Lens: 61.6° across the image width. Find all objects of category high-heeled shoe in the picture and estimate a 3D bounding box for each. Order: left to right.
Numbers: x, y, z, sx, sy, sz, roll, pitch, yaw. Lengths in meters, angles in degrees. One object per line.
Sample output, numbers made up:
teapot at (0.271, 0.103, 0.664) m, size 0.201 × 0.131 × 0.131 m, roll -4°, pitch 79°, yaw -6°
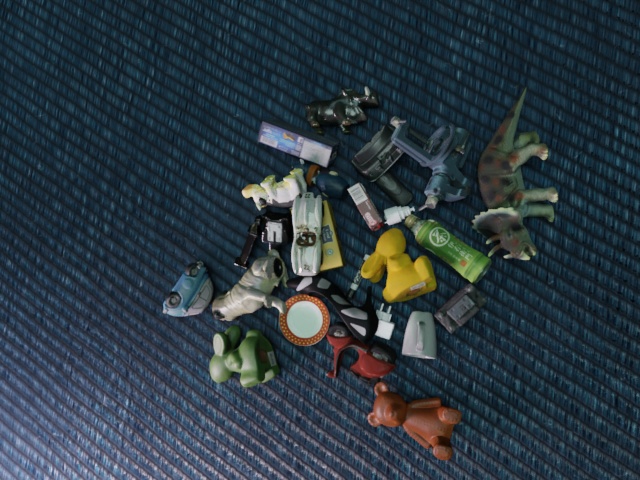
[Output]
high-heeled shoe at (0.023, 0.168, 1.291) m, size 0.249 × 0.086 × 0.145 m, roll 4°, pitch 67°, yaw 21°

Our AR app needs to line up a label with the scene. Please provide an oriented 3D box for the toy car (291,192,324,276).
toy car at (-0.029, -0.015, 1.286) m, size 0.074 × 0.056 × 0.201 m, roll 0°, pitch 86°, yaw 13°

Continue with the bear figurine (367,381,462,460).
bear figurine at (0.211, 0.406, 1.236) m, size 0.196 × 0.132 × 0.120 m, roll 18°, pitch 85°, yaw 6°

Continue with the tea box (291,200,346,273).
tea box at (-0.003, -0.004, 1.344) m, size 0.098 × 0.068 × 0.169 m, roll -17°, pitch 81°, yaw 10°

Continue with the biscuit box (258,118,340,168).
biscuit box at (-0.056, -0.250, 1.371) m, size 0.203 × 0.063 × 0.059 m, roll 23°, pitch 118°, yaw 12°

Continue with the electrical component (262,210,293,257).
electrical component at (-0.108, -0.013, 1.371) m, size 0.075 × 0.048 × 0.119 m, roll 4°, pitch 114°, yaw 14°

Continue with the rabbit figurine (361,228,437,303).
rabbit figurine at (0.184, 0.058, 1.295) m, size 0.162 × 0.121 × 0.173 m, roll -26°, pitch 66°, yaw 17°

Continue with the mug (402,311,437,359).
mug at (0.234, 0.220, 1.262) m, size 0.081 × 0.109 × 0.107 m, roll 2°, pitch 72°, yaw 16°

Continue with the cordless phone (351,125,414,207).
cordless phone at (0.183, -0.182, 1.330) m, size 0.184 × 0.089 × 0.146 m, roll 44°, pitch 93°, yaw 0°

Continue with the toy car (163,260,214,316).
toy car at (-0.329, 0.137, 1.386) m, size 0.103 × 0.109 × 0.161 m, roll 36°, pitch 80°, yaw -11°

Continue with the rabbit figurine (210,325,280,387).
rabbit figurine at (-0.212, 0.296, 1.335) m, size 0.170 × 0.121 × 0.159 m, roll -21°, pitch 87°, yaw 23°

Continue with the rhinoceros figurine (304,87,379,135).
rhinoceros figurine at (0.056, -0.330, 1.366) m, size 0.190 × 0.073 × 0.112 m, roll -9°, pitch 73°, yaw 12°

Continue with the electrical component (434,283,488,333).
electrical component at (0.322, 0.155, 1.233) m, size 0.115 × 0.134 × 0.058 m, roll -45°, pitch 79°, yaw 2°

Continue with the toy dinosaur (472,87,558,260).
toy dinosaur at (0.434, -0.142, 1.253) m, size 0.192 × 0.131 × 0.404 m, roll -11°, pitch 77°, yaw 9°

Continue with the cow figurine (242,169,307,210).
cow figurine at (-0.112, -0.115, 1.366) m, size 0.167 × 0.068 × 0.098 m, roll -11°, pitch 113°, yaw 24°

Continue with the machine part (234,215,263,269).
machine part at (-0.179, 0.004, 1.380) m, size 0.039 × 0.084 × 0.138 m, roll 21°, pitch 98°, yaw -13°

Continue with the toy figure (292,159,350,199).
toy figure at (-0.001, -0.154, 1.364) m, size 0.155 × 0.057 × 0.064 m, roll 29°, pitch 85°, yaw 17°

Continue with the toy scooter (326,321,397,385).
toy scooter at (0.086, 0.291, 1.297) m, size 0.184 × 0.075 × 0.135 m, roll 26°, pitch 97°, yaw 11°

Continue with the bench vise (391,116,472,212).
bench vise at (0.255, -0.197, 1.267) m, size 0.240 × 0.129 × 0.223 m, roll 32°, pitch 83°, yaw -17°

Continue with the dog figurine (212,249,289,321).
dog figurine at (-0.185, 0.115, 1.358) m, size 0.191 × 0.121 × 0.172 m, roll -6°, pitch 58°, yaw 25°
